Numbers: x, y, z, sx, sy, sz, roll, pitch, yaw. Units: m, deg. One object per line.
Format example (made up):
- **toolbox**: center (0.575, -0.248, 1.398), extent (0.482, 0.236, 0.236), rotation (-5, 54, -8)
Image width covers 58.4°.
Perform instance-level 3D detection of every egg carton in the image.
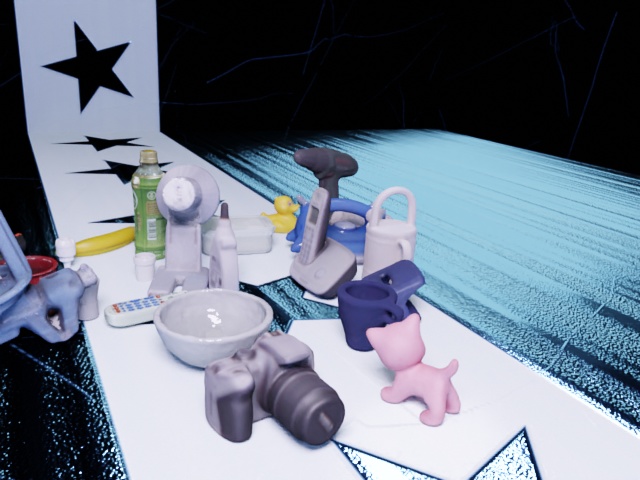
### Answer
- **egg carton**: center (0.102, -0.036, 1.382), extent (0.150, 0.069, 0.107), rotation (-2, 19, -17)

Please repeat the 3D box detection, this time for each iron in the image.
- **iron**: center (0.060, -0.028, 1.236), extent (0.258, 0.141, 0.118), rotation (0, 19, -12)

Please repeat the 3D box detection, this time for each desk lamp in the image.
- **desk lamp**: center (-0.248, -0.024, 1.050), extent (0.118, 0.214, 0.203), rotation (1, 19, -7)

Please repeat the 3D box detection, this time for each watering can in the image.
- **watering can**: center (0.133, -0.011, 1.117), extent (0.101, 0.194, 0.172), rotation (-11, 24, -38)

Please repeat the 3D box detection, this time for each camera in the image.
- **camera**: center (-0.046, 0.176, 0.671), extent (0.144, 0.101, 0.136), rotation (-10, 23, -36)

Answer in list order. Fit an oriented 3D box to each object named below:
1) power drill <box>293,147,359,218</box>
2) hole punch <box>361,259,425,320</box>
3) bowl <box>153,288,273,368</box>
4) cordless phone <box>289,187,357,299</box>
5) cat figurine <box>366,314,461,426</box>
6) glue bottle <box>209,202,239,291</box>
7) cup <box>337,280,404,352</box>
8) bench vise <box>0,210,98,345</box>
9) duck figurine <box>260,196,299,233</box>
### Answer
- **power drill**: center (0.011, -0.131, 1.430), extent (0.075, 0.208, 0.230), rotation (17, 22, 34)
- **hole punch**: center (0.121, 0.087, 0.985), extent (0.101, 0.091, 0.108), rotation (0, 19, -12)
- **bowl**: center (-0.151, 0.134, 0.816), extent (0.167, 0.075, 0.167), rotation (3, 18, -1)
- **cordless phone**: center (0.010, 0.004, 1.062), extent (0.094, 0.185, 0.147), rotation (-8, 22, -32)
- **cat figurine**: center (0.121, 0.156, 0.736), extent (0.127, 0.118, 0.067), rotation (19, 24, 38)
- **glue bottle**: center (-0.167, 0.019, 1.003), extent (0.037, 0.173, 0.077), rotation (-8, 22, -30)
- **cup**: center (0.078, 0.123, 0.863), extent (0.092, 0.095, 0.117), rotation (-13, 24, -40)
- **bench vise**: center (-0.433, 0.043, 0.805), extent (0.121, 0.220, 0.208), rotation (16, 22, 33)
- **duck figurine**: center (-0.097, -0.066, 1.408), extent (0.104, 0.086, 0.077), rotation (1, 19, -7)
